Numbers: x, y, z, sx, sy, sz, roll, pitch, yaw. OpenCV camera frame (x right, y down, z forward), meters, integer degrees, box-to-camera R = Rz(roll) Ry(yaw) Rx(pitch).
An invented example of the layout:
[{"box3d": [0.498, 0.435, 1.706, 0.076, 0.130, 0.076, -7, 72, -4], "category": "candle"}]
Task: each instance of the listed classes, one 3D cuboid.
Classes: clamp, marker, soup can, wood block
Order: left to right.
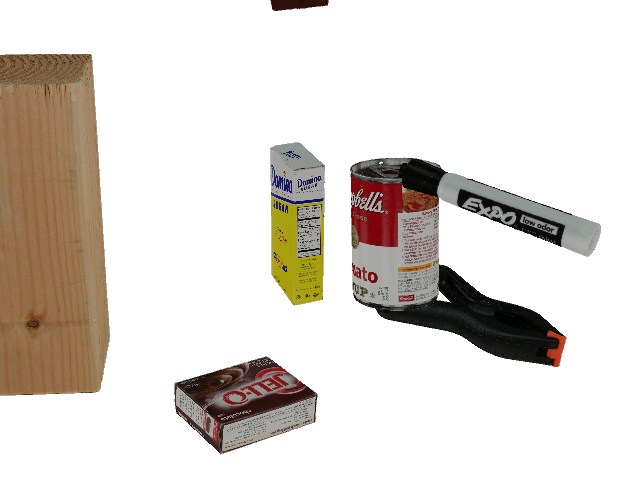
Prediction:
[{"box3d": [-0.191, -0.011, 0.695, 0.090, 0.206, 0.090, -1, 21, -6], "category": "wood block"}, {"box3d": [0.057, -0.006, 0.807, 0.068, 0.102, 0.068, -1, 17, 0], "category": "soup can"}, {"box3d": [0.149, 0.068, 0.992, 0.172, 0.039, 0.120, 21, 31, 21], "category": "clamp"}, {"box3d": [0.097, -0.021, 0.600, 0.121, 0.020, 0.020, 23, 11, 27], "category": "marker"}]

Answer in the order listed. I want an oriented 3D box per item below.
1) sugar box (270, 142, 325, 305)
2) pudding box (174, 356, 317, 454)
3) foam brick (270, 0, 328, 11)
[{"box3d": [-0.029, -0.021, 1.290, 0.048, 0.176, 0.093, -10, 25, -18], "category": "sugar box"}, {"box3d": [-0.073, 0.159, 1.043, 0.113, 0.039, 0.090, -15, 27, -33], "category": "pudding box"}, {"box3d": [-0.022, -0.252, 0.950, 0.053, 0.051, 0.078, -4, -41, 9], "category": "foam brick"}]
